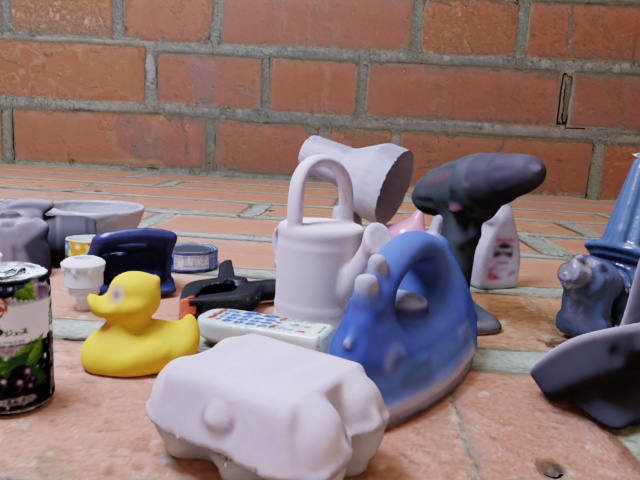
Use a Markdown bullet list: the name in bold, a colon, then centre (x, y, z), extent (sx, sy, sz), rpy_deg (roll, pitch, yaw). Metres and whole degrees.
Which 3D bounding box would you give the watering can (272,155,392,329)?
- **watering can**: centre (0.008, 0.002, 0.647), extent (0.172, 0.194, 0.101), rpy_deg (8, 12, 25)

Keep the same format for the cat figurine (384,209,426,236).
- **cat figurine**: centre (0.144, 0.015, 0.828), extent (0.127, 0.118, 0.067), rpy_deg (13, 14, 43)

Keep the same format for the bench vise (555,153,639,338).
- **bench vise**: centre (0.357, 0.008, 0.651), extent (0.121, 0.220, 0.208), rpy_deg (11, 13, 37)

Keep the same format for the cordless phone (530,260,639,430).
- **cordless phone**: centre (0.262, 0.052, 0.482), extent (0.148, 0.185, 0.093), rpy_deg (-3, 12, -29)

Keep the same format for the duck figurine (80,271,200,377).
- **duck figurine**: centre (-0.162, 0.071, 0.521), extent (0.105, 0.086, 0.077), rpy_deg (0, 11, -18)

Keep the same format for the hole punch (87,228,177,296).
- **hole punch**: centre (-0.246, 0.023, 0.743), extent (0.109, 0.091, 0.100), rpy_deg (-2, 12, -28)

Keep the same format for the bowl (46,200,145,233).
- **bowl**: centre (-0.391, -0.024, 0.997), extent (0.167, 0.075, 0.167), rpy_deg (3, 11, 0)

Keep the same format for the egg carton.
- **egg carton**: centre (-0.036, 0.113, 0.376), extent (0.149, 0.069, 0.107), rpy_deg (9, 12, 30)

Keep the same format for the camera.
- **camera**: centre (-0.398, -0.008, 0.835), extent (0.137, 0.101, 0.142), rpy_deg (-1, 12, -24)

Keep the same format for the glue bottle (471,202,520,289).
- **glue bottle**: centre (0.271, -0.013, 0.866), extent (0.078, 0.173, 0.037), rpy_deg (-2, 12, -25)

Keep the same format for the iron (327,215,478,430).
- **iron**: centre (0.068, 0.059, 0.504), extent (0.118, 0.141, 0.259), rpy_deg (8, 12, 26)

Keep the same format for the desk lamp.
- **desk lamp**: centre (0.037, -0.052, 0.895), extent (0.202, 0.213, 0.118), rpy_deg (9, 12, 28)

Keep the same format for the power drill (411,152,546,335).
- **power drill**: centre (0.176, -0.001, 0.676), extent (0.076, 0.208, 0.229), rpy_deg (0, 11, -18)
